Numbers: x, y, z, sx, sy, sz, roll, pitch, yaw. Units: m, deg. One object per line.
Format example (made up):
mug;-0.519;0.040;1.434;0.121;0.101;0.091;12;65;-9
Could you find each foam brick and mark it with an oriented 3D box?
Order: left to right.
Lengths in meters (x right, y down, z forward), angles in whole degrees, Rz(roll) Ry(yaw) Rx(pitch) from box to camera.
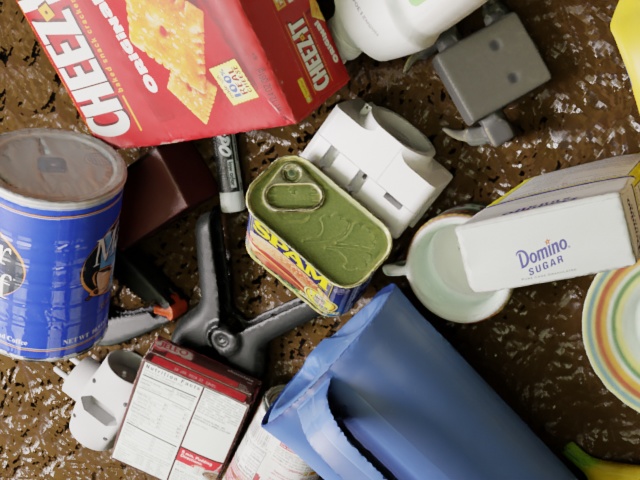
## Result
foam brick;-0.127;-0.036;0.823;0.078;0.052;0.051;-31;90;28

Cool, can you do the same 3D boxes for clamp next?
clamp;-0.209;0.025;0.882;0.210;0.036;0.164;6;105;20
clamp;-0.076;0.061;0.831;0.120;0.039;0.172;42;115;7

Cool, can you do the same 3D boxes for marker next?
marker;-0.073;-0.081;0.806;0.020;0.020;0.121;-2;103;24

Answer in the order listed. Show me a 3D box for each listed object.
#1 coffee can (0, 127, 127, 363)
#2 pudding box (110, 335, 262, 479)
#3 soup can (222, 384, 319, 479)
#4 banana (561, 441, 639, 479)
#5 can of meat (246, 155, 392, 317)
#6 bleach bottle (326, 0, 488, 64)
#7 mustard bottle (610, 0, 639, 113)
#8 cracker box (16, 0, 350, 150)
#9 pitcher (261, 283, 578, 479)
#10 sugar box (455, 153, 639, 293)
coffee can;-0.199;0.003;0.779;0.103;0.102;0.140;24;124;16
pudding box;-0.106;0.140;0.833;0.090;0.039;0.114;25;119;2
soup can;-0.032;0.171;0.825;0.068;0.068;0.102;31;113;13
banana;0.261;0.146;0.708;0.198;0.037;0.069;-23;93;26
can of meat;-0.005;0.001;0.750;0.102;0.057;0.084;40;160;9
bleach bottle;0.085;-0.196;0.640;0.251;0.067;0.102;-36;75;36
mustard bottle;0.217;-0.090;0.634;0.058;0.096;0.191;-15;97;38
cracker box;-0.105;-0.150;0.714;0.214;0.072;0.164;-2;122;43
pitcher;0.085;0.159;0.720;0.243;0.149;0.145;43;151;-1
sugar box;0.151;-0.013;0.638;0.093;0.176;0.048;-13;99;26
